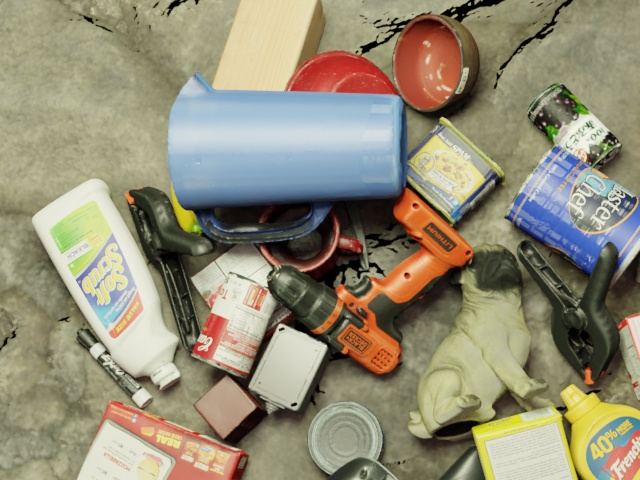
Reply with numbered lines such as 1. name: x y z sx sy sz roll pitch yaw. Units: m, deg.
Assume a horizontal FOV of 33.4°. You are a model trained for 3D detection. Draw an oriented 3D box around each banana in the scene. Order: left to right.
1. banana: -0.153 -0.080 1.263 0.037 0.070 0.198 5 59 -28

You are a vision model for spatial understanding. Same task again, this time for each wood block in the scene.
1. wood block: -0.068 -0.195 1.268 0.091 0.090 0.206 15 79 9

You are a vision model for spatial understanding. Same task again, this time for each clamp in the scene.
1. clamp: -0.174 0.017 1.224 0.036 0.165 0.210 -13 40 -26
2. clamp: 0.285 0.073 1.143 0.039 0.120 0.171 -31 103 -32

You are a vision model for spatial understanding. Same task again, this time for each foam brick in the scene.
1. foam brick: -0.098 0.188 1.185 0.053 0.078 0.051 -42 75 -4

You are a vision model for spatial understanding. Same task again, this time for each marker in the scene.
1. marker: -0.241 0.147 1.242 0.020 0.020 0.121 -45 75 -5

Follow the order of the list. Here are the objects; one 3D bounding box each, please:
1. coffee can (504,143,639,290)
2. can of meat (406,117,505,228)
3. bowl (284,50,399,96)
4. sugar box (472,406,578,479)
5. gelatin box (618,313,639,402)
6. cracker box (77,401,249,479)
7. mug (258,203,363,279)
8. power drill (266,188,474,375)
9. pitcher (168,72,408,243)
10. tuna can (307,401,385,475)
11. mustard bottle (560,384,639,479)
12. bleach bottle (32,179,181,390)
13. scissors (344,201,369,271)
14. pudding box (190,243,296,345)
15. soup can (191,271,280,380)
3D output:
1. coffee can: 0.291 -0.026 1.177 0.140 0.103 0.103 36 83 13
2. can of meat: 0.147 -0.075 1.230 0.084 0.057 0.102 -45 76 -3
3. bowl: 0.038 -0.141 1.219 0.161 0.055 0.162 1 88 -26
4. sugar box: 0.227 0.272 1.119 0.093 0.048 0.176 -15 96 3
5. gelatin box: 0.350 0.127 1.148 0.030 0.073 0.089 -16 75 2
6. cracker box: -0.192 0.306 1.172 0.164 0.072 0.213 19 81 12
7. mug: -0.008 0.001 1.217 0.117 0.081 0.093 7 77 9
8. power drill: 0.059 0.036 1.159 0.184 0.057 0.188 38 100 -25
9. pitcher: -0.031 -0.087 1.133 0.243 0.149 0.145 0 65 9
10. tuna can: 0.029 0.222 1.184 0.086 0.033 0.086 -2 76 6
11. mustard bottle: 0.324 0.234 1.133 0.096 0.058 0.192 -37 75 -6
12. bleach bottle: -0.232 0.058 1.242 0.102 0.068 0.251 -33 78 -5
13. scissors: 0.014 -0.063 1.264 0.096 0.016 0.202 1 77 9
14. pudding box: -0.084 0.063 1.234 0.090 0.039 0.113 -37 78 -2
15. soup can: -0.090 0.094 1.173 0.068 0.068 0.102 22 83 11
